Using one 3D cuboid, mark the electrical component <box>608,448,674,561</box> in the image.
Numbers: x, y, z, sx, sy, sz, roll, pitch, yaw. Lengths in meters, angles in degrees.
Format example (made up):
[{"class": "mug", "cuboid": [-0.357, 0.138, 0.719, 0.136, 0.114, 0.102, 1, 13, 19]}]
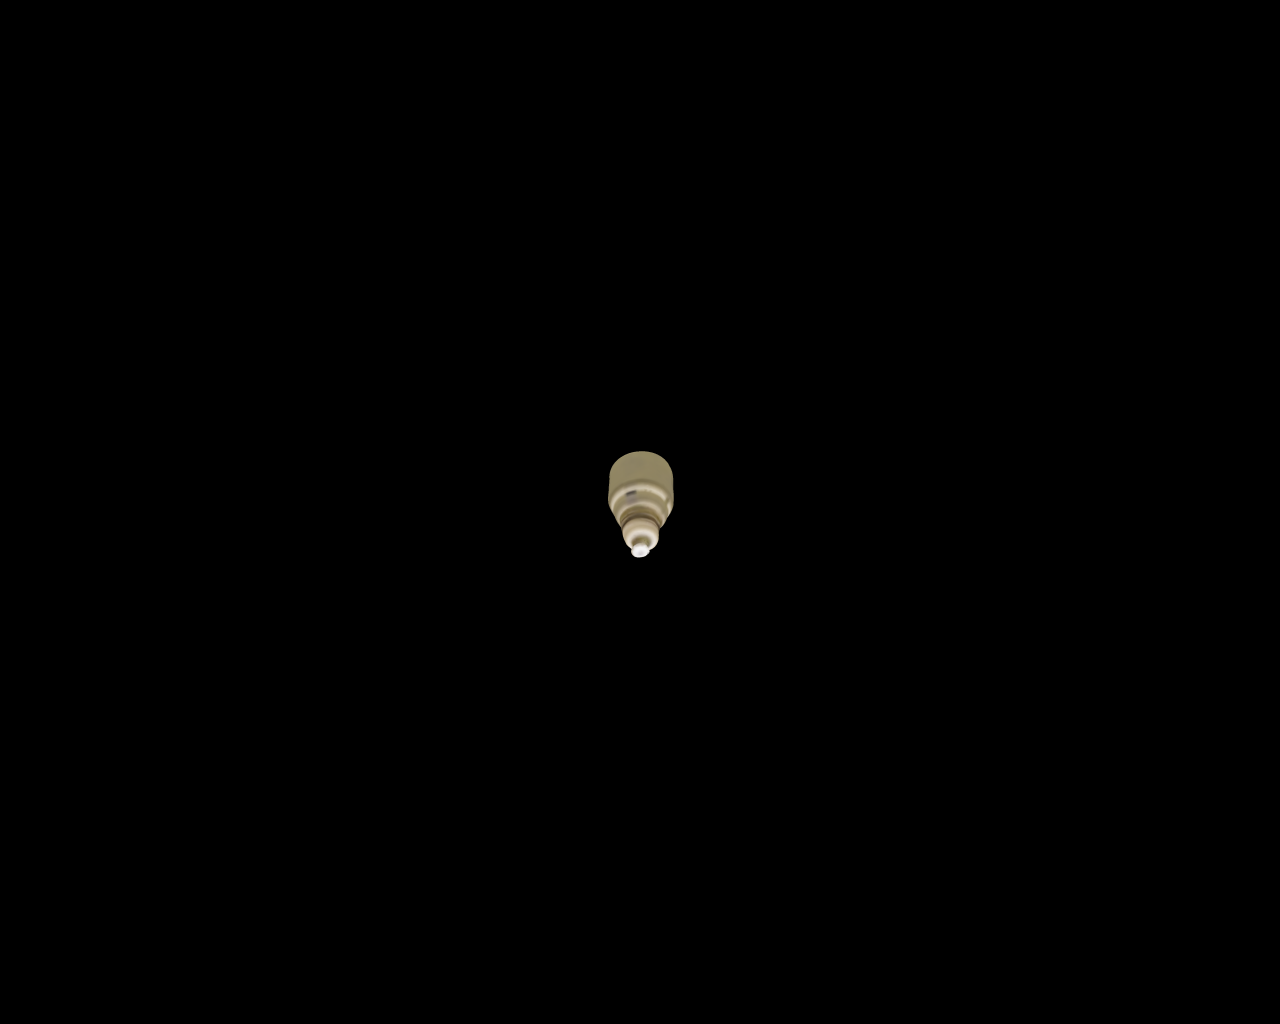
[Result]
[{"class": "electrical component", "cuboid": [0.001, -0.003, 0.650, 0.040, 0.040, 0.078, 0, 44, 0]}]
